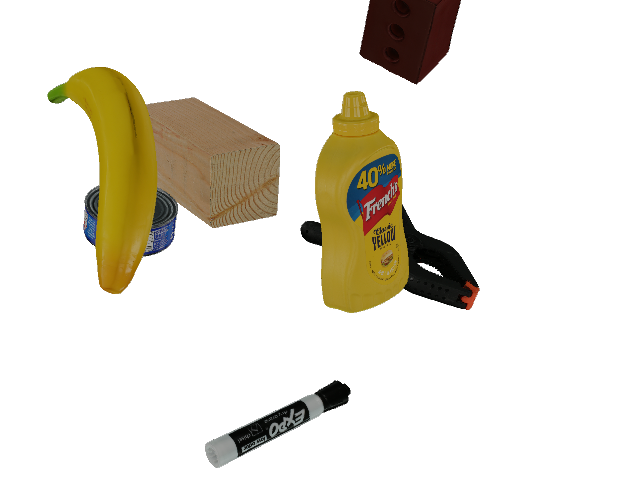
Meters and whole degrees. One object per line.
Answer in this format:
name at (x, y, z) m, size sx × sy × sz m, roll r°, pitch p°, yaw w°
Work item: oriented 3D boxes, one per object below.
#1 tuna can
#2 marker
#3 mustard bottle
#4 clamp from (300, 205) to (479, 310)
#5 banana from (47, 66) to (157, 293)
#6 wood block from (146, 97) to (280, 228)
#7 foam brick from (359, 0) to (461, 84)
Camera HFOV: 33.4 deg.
tuna can at (-0.177, -0.020, 0.992) m, size 0.086 × 0.034 × 0.086 m, roll 8°, pitch 30°, yaw -5°
marker at (-0.027, 0.129, 0.762) m, size 0.120 × 0.020 × 0.020 m, roll -21°, pitch 12°, yaw -33°
mustard bottle at (0.036, -0.038, 0.956) m, size 0.058 × 0.192 × 0.096 m, roll 14°, pitch 28°, yaw 40°
clamp at (0.090, 0.014, 1.245) m, size 0.164 × 0.036 × 0.210 m, roll -22°, pitch 52°, yaw -39°
banana at (-0.135, -0.055, 0.696) m, size 0.037 × 0.198 × 0.070 m, roll 15°, pitch -53°, yaw -37°
wood block at (-0.140, -0.097, 1.273) m, size 0.090 × 0.090 × 0.206 m, roll -13°, pitch 28°, yaw -32°
foam brick at (0.067, -0.164, 0.776) m, size 0.053 × 0.051 × 0.078 m, roll 30°, pitch -36°, yaw 16°
